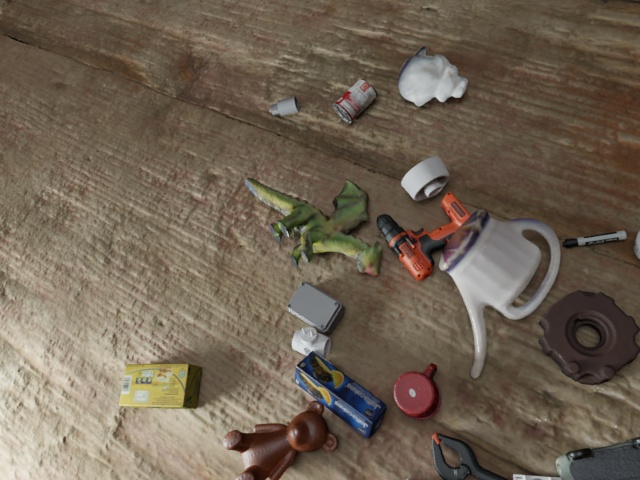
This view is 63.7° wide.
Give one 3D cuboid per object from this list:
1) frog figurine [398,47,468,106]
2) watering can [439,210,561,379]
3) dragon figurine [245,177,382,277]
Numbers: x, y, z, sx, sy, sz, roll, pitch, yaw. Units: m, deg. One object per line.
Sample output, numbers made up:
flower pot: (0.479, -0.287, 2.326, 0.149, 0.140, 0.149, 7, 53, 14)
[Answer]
frog figurine: (0.282, -0.397, 1.299, 0.161, 0.124, 0.135, 41, 117, 19)
watering can: (0.342, 0.088, 1.057, 0.225, 0.103, 0.349, 36, 85, 5)
dragon figurine: (0.004, -0.064, 1.263, 0.244, 0.119, 0.417, -27, 63, -15)
